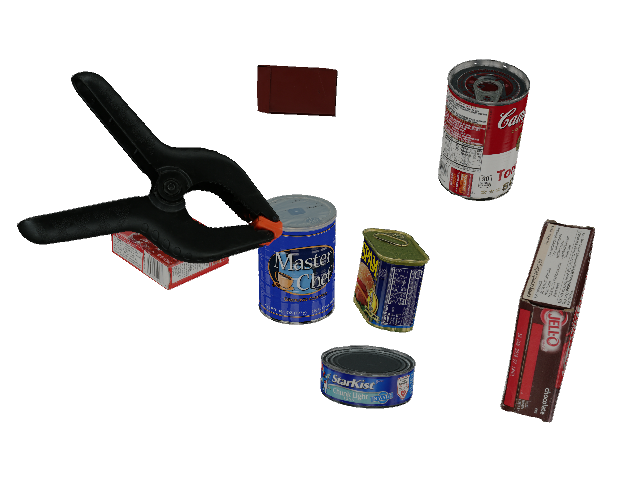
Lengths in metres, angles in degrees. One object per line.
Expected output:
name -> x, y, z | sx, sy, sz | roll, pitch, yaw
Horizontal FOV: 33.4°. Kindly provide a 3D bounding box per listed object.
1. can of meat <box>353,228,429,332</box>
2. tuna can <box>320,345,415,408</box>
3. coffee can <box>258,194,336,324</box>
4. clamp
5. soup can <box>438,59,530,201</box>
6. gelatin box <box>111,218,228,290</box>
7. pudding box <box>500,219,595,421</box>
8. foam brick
can of meat -> 0.074, 0.043, 1.160 | 0.057, 0.084, 0.102 | 5, 18, -13
tuna can -> 0.042, 0.123, 0.968 | 0.086, 0.034, 0.086 | 3, 11, -1
coffee can -> -0.031, 0.024, 1.392 | 0.103, 0.140, 0.103 | 0, 26, 0
clamp -> -0.107, -0.043, 0.715 | 0.171, 0.120, 0.039 | 12, -9, -19
soup can -> 0.137, -0.093, 0.910 | 0.068, 0.102, 0.068 | 1, 40, -1
gelatin box -> -0.140, 0.004, 0.991 | 0.089, 0.030, 0.073 | 30, 39, 36
pudding box -> 0.153, 0.051, 0.714 | 0.039, 0.090, 0.113 | 12, 32, 13
foam brick -> -0.026, -0.163, 1.162 | 0.078, 0.051, 0.053 | 0, 11, -18
